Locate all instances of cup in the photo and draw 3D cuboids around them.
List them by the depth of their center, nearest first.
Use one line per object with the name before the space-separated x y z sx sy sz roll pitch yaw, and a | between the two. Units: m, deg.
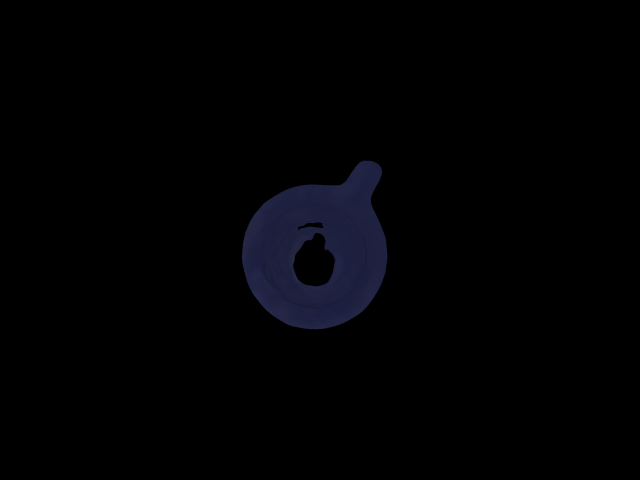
cup | 0.004 0.001 0.400 0.091 0.095 0.118 32 86 3
